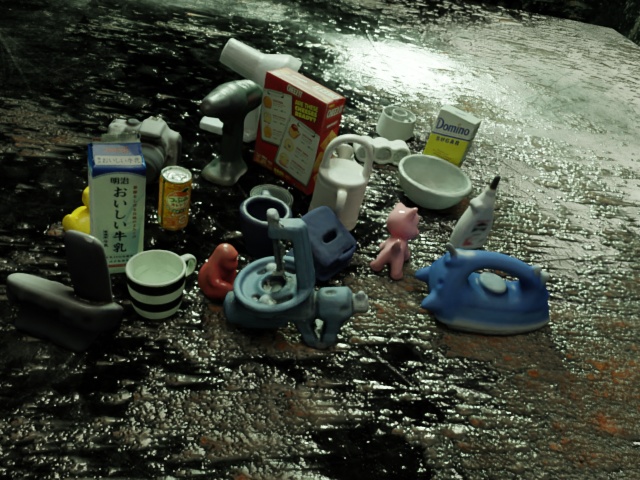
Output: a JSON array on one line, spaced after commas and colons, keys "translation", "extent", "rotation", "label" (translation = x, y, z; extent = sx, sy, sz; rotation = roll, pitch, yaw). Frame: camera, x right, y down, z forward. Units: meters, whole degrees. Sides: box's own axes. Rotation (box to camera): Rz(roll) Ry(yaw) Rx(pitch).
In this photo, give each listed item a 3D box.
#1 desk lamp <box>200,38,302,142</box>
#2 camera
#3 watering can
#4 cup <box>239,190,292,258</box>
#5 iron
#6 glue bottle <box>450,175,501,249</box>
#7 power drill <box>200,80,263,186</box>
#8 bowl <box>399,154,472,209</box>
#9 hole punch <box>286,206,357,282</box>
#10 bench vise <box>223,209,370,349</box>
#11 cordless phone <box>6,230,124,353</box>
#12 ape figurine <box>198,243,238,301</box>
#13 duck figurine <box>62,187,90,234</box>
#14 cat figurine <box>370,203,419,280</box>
[{"translation": [-0.156, -0.336, 1.298], "extent": [0.203, 0.213, 0.118], "rotation": [15, 37, 0], "label": "desk lamp"}, {"translation": [-0.352, -0.176, 1.118], "extent": [0.143, 0.101, 0.136], "rotation": [10, 37, -7], "label": "camera"}, {"translation": [0.041, -0.122, 1.108], "extent": [0.101, 0.194, 0.172], "rotation": [-3, 40, -22], "label": "watering can"}, {"translation": [-0.102, -0.025, 1.017], "extent": [0.092, 0.095, 0.117], "rotation": [6, 38, -12], "label": "cup"}, {"translation": [0.303, 0.077, 0.988], "extent": [0.258, 0.141, 0.118], "rotation": [9, 37, -8], "label": "iron"}, {"translation": [0.319, -0.056, 1.138], "extent": [0.078, 0.173, 0.037], "rotation": [-8, 42, -27], "label": "glue bottle"}, {"translation": [-0.181, -0.220, 1.144], "extent": [0.075, 0.208, 0.230], "rotation": [20, 37, 6], "label": "power drill"}, {"translation": [0.246, -0.118, 1.274], "extent": [0.167, 0.075, 0.167], "rotation": [10, 37, -7], "label": "bowl"}, {"translation": [0.009, 0.004, 1.022], "extent": [0.101, 0.091, 0.109], "rotation": [32, 40, 21], "label": "hole punch"}, {"translation": [-0.028, 0.050, 0.842], "extent": [0.208, 0.220, 0.121], "rotation": [0, 39, -19], "label": "bench vise"}, {"translation": [-0.342, 0.047, 0.764], "extent": [0.147, 0.185, 0.094], "rotation": [17, 37, 2], "label": "cordless phone"}, {"translation": [-0.153, 0.047, 0.909], "extent": [0.076, 0.092, 0.078], "rotation": [20, 37, 7], "label": "ape figurine"}, {"translation": [-0.380, -0.053, 0.963], "extent": [0.077, 0.086, 0.105], "rotation": [37, 42, 27], "label": "duck figurine"}, {"translation": [0.148, -0.009, 1.065], "extent": [0.067, 0.118, 0.128], "rotation": [20, 37, 7], "label": "cat figurine"}]
